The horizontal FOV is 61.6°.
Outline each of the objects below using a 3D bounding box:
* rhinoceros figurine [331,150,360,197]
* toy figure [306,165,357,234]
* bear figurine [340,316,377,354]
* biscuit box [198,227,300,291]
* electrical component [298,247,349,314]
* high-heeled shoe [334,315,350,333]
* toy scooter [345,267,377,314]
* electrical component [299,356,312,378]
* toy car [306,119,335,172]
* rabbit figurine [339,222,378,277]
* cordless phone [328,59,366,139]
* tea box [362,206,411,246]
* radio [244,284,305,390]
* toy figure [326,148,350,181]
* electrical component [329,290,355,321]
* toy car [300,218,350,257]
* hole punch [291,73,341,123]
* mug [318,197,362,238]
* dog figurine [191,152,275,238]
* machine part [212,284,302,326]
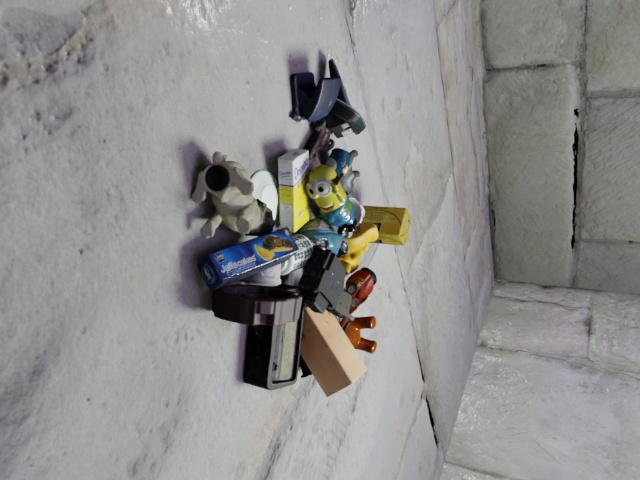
[{"bbox_3d":[0.065,-0.158,1.461,0.112,0.073,0.190,-69,160,-49],"label":"rhinoceros figurine"},{"bbox_3d":[0.029,-0.097,1.291,0.180,0.082,0.089,54,20,-34],"label":"toy figure"},{"bbox_3d":[0.072,0.292,1.509,0.196,0.132,0.120,-34,125,-63],"label":"bear figurine"},{"bbox_3d":[-0.138,0.035,1.067,0.202,0.063,0.059,-22,80,-41],"label":"biscuit box"},{"bbox_3d":[0.007,0.102,1.263,0.114,0.058,0.134,51,54,-48],"label":"electrical component"},{"bbox_3d":[0.002,0.189,1.392,0.145,0.086,0.248,-48,113,-40],"label":"high-heeled shoe"},{"bbox_3d":[0.087,0.162,1.538,0.135,0.075,0.183,-34,159,-37],"label":"toy scooter"},{"bbox_3d":[-0.033,0.287,1.381,0.075,0.048,0.119,-1,66,-64],"label":"electrical component"},{"bbox_3d":[-0.010,-0.221,1.358,0.089,0.053,0.202,60,45,-42],"label":"toy car"},{"bbox_3d":[0.083,0.036,1.512,0.162,0.122,0.173,-56,159,-38],"label":"rabbit figurine"},{"bbox_3d":[0.056,-0.375,1.428,0.146,0.089,0.184,12,63,-77],"label":"cordless phone"},{"bbox_3d":[0.176,-0.045,1.606,0.068,0.170,0.098,55,45,-52],"label":"tea box"},{"bbox_3d":[-0.102,0.217,1.222,0.131,0.073,0.229,7,88,-62],"label":"radio"},{"bbox_3d":[0.031,-0.154,1.359,0.058,0.064,0.154,18,90,-20],"label":"toy figure"},{"bbox_3d":[0.048,0.155,1.353,0.102,0.045,0.078,29,61,-41],"label":"electrical component"},{"bbox_3d":[-0.003,-0.004,1.359,0.161,0.109,0.103,13,65,-54],"label":"toy car"},{"bbox_3d":[-0.006,-0.348,1.310,0.142,0.092,0.115,-39,131,-59],"label":"hole punch"},{"bbox_3d":[0.050,-0.061,1.419,0.081,0.107,0.109,-27,111,-34],"label":"mug"},{"bbox_3d":[-0.158,-0.085,1.071,0.190,0.121,0.172,-25,120,-74],"label":"dog figurine"},{"bbox_3d":[-0.126,0.129,1.068,0.179,0.180,0.056,1,95,-62],"label":"machine part"}]
